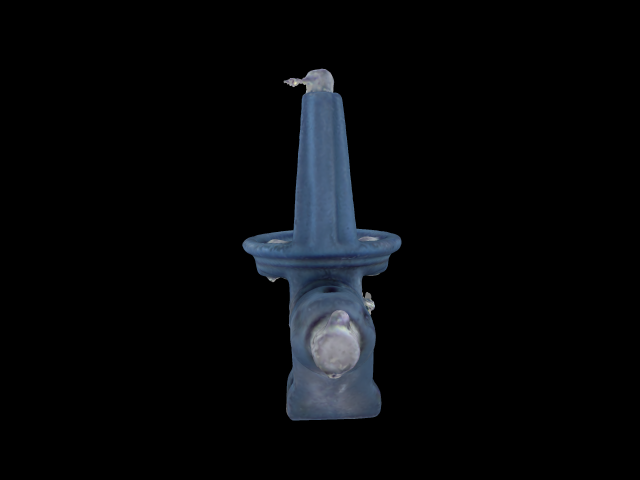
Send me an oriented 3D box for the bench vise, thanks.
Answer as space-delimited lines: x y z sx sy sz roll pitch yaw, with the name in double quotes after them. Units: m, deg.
0.015 0.000 0.404 0.122 0.220 0.206 -9 25 -19 "bench vise"
